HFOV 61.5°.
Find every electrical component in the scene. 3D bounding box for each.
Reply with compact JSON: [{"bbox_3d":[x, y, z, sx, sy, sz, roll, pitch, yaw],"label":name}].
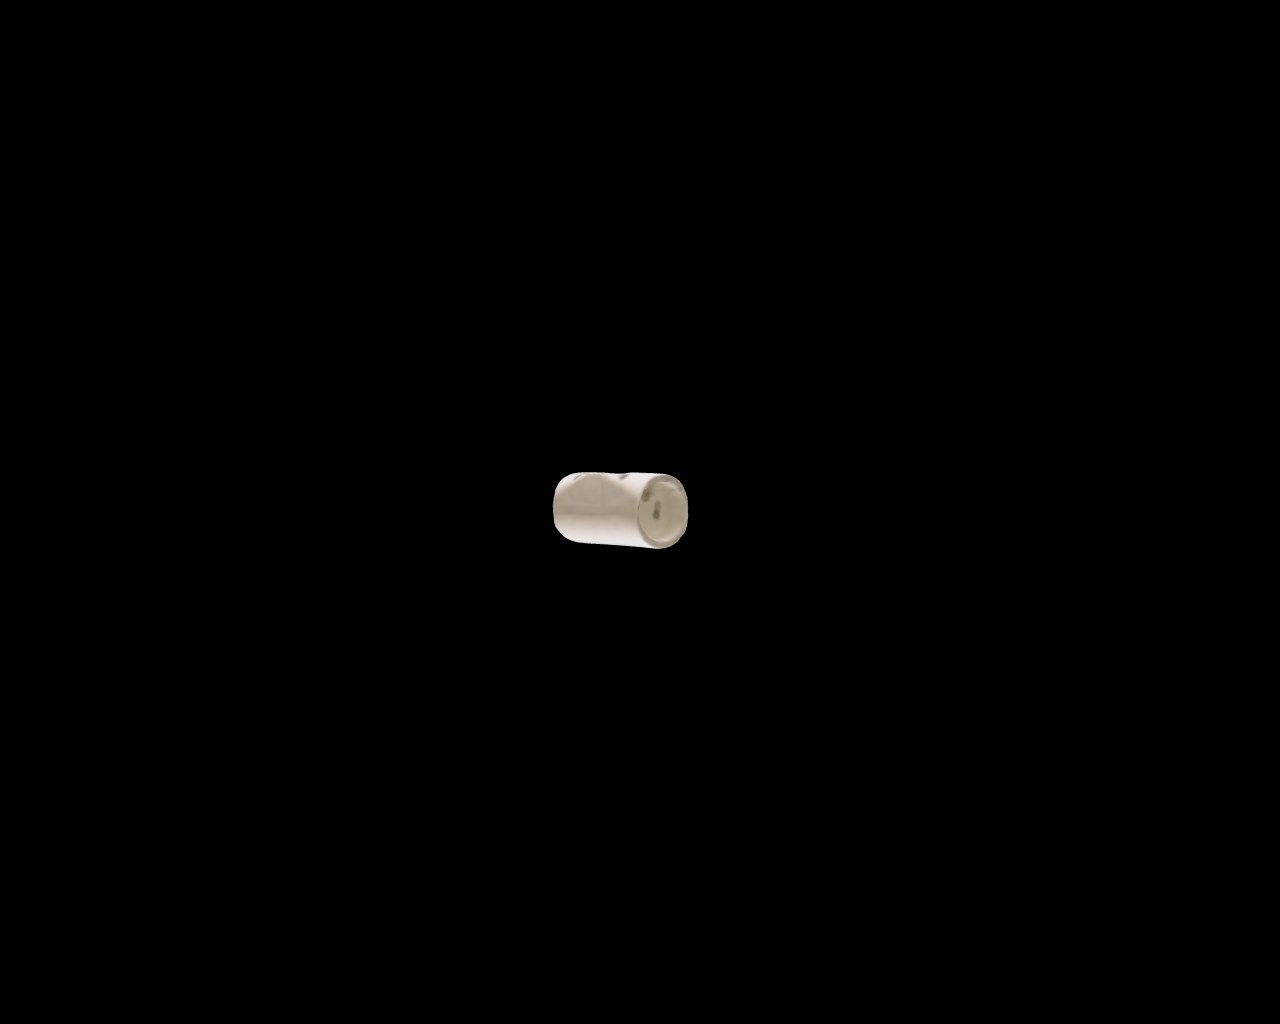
[{"bbox_3d":[0.001,-0.003,0.650,0.079,0.044,0.077,-2,3,-43],"label":"electrical component"}]
